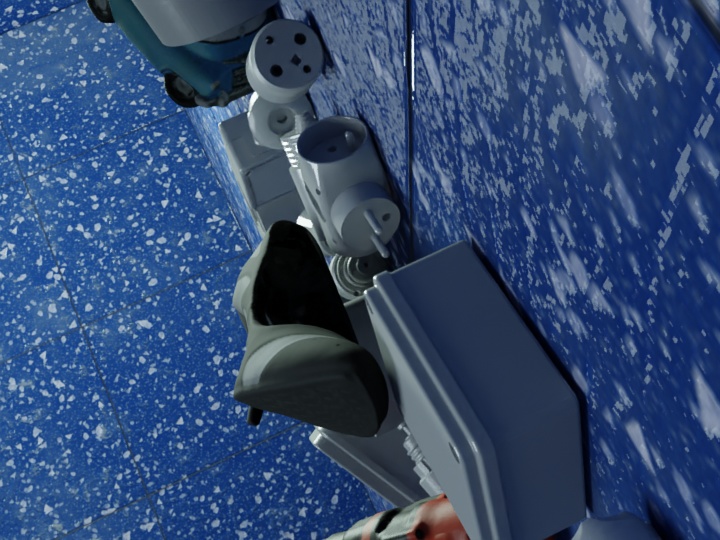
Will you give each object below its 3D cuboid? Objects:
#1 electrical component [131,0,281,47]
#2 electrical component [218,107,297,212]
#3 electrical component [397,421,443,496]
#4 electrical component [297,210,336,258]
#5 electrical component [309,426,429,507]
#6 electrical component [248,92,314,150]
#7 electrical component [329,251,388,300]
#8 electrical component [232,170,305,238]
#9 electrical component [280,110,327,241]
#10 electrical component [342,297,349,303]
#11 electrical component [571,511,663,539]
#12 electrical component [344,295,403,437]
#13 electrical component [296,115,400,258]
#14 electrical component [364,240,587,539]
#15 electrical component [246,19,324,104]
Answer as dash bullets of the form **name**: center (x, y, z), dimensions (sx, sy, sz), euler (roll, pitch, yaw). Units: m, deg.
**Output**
- **electrical component**: center (-0.075, -0.162, 0.559), dimensions (0.064, 0.099, 0.099), euler (62, 175, -28)
- **electrical component**: center (-0.083, -0.105, 0.931), dimensions (0.096, 0.062, 0.061), euler (84, 160, -69)
- **electrical component**: center (0.056, 0.134, 0.741), dimensions (0.078, 0.040, 0.040), euler (48, 169, 12)
- **electrical component**: center (-0.022, -0.029, 0.834), dimensions (0.044, 0.044, 0.065), euler (67, 168, -11)
- **electrical component**: center (0.019, 0.146, 0.861), dimensions (0.113, 0.057, 0.078), euler (37, 173, -2)
- **electrical component**: center (-0.062, -0.121, 0.804), dimensions (0.062, 0.048, 0.048), euler (-114, 3, -62)
- **electrical component**: center (0.000, 0.000, 0.763), dimensions (0.078, 0.040, 0.040), euler (140, 105, -83)
- **electrical component**: center (-0.075, -0.065, 1.036), dimensions (0.113, 0.057, 0.078), euler (-129, 16, -64)
- **electrical component**: center (-0.023, -0.065, 0.700), dimensions (0.043, 0.043, 0.081), euler (-139, 25, -73)
- **electrical component**: center (0.002, 0.054, 0.864), dimensions (0.057, 0.058, 0.078), euler (79, 166, -50)
- **electrical component**: center (0.104, 0.123, 0.398), dimensions (0.062, 0.043, 0.043), euler (52, 165, 57)
- **electrical component**: center (0.021, 0.063, 0.755), dimensions (0.113, 0.057, 0.078), euler (86, 159, -70)
- **electrical component**: center (-0.001, -0.038, 0.630), dimensions (0.079, 0.043, 0.077), euler (-121, 10, -45)
- **electrical component**: center (0.055, 0.062, 0.501), dimensions (0.108, 0.056, 0.108), euler (73, 169, -49)
- **electrical component**: center (-0.046, -0.127, 0.658), dimensions (0.055, 0.045, 0.045), euler (-168, 54, -81)
